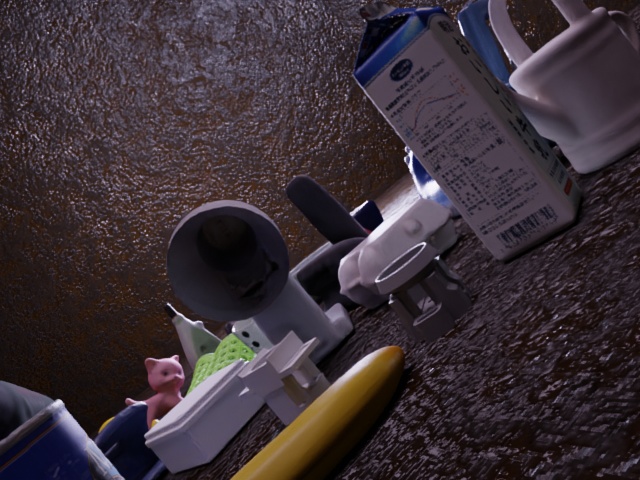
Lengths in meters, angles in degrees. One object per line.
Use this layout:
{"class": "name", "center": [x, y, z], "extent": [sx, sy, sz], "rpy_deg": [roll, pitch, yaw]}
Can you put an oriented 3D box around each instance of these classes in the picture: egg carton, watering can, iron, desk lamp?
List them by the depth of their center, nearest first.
{"class": "watering can", "center": [0.222, -0.163, 0.527], "extent": [0.173, 0.194, 0.100], "rpy_deg": [-40, 3, -36]}
{"class": "desk lamp", "center": [-0.067, 0.051, 0.643], "extent": [0.118, 0.213, 0.203], "rpy_deg": [-39, 2, 0]}
{"class": "egg carton", "center": [0.091, 0.015, 0.675], "extent": [0.150, 0.069, 0.107], "rpy_deg": [-40, 3, -33]}
{"class": "iron", "center": [0.186, -0.115, 0.851], "extent": [0.119, 0.141, 0.258], "rpy_deg": [-39, 2, -21]}

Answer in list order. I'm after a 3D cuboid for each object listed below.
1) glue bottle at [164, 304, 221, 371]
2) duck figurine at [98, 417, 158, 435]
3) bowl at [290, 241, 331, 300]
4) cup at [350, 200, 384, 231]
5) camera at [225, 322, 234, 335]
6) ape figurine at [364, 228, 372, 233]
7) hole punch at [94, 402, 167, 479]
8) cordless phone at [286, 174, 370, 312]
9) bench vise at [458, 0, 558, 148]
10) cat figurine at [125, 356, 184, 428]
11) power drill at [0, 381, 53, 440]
{"class": "glue bottle", "center": [-0.223, 0.184, 1.036], "extent": [0.037, 0.173, 0.078], "rpy_deg": [-37, 3, 37]}
{"class": "duck figurine", "center": [-0.271, 0.287, 0.813], "extent": [0.105, 0.086, 0.077], "rpy_deg": [-39, 2, -12]}
{"class": "bowl", "center": [-0.001, 0.066, 1.102], "extent": [0.167, 0.075, 0.167], "rpy_deg": [-38, 2, 2]}
{"class": "cup", "center": [0.085, -0.010, 0.984], "extent": [0.091, 0.095, 0.118], "rpy_deg": [-37, 3, 31]}
{"class": "camera", "center": [-0.130, 0.149, 1.178], "extent": [0.137, 0.101, 0.143], "rpy_deg": [-39, 2, 0]}
{"class": "ape figurine", "center": [0.066, 0.012, 0.876], "extent": [0.076, 0.092, 0.078], "rpy_deg": [-36, 3, 44]}
{"class": "hole punch", "center": [-0.242, 0.266, 0.687], "extent": [0.101, 0.091, 0.109], "rpy_deg": [-37, 2, 26]}
{"class": "cordless phone", "center": [0.007, 0.003, 0.788], "extent": [0.147, 0.185, 0.094], "rpy_deg": [-36, 3, 47]}
{"class": "bench vise", "center": [0.213, -0.177, 0.646], "extent": [0.208, 0.220, 0.121], "rpy_deg": [-40, 3, -28]}
{"class": "cat figurine", "center": [-0.291, 0.272, 1.044], "extent": [0.128, 0.118, 0.067], "rpy_deg": [-40, 3, -27]}
{"class": "power drill", "center": [-0.261, 0.213, 0.528], "extent": [0.076, 0.208, 0.229], "rpy_deg": [-39, 2, -17]}
